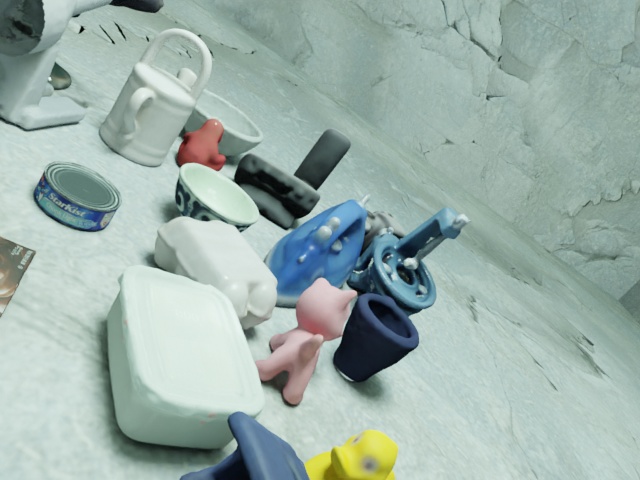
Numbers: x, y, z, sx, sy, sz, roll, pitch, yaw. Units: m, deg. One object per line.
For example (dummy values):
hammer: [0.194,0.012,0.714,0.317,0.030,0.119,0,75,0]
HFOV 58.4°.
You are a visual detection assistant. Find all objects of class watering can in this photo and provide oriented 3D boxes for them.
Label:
watering can: [-0.229,-0.216,0.832,0.101,0.194,0.172,27,22,-26]

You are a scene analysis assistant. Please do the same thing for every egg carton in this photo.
egg carton: [-0.117,0.037,0.647,0.150,0.069,0.108,48,22,27]

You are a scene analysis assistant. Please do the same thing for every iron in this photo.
iron: [0.008,0.003,0.827,0.118,0.141,0.259,39,20,5]

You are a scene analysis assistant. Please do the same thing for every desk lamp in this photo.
desk lamp: [-0.340,-0.249,0.687,0.118,0.213,0.203,37,20,-1]

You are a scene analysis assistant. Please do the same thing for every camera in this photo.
camera: [0.102,0.011,1.032,0.144,0.100,0.136,22,25,-36]

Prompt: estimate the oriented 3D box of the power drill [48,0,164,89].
power drill: [-0.369,-0.333,0.833,0.230,0.208,0.075,33,20,-12]

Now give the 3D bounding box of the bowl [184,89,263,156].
bowl: [-0.192,-0.205,1.048,0.168,0.074,0.167,33,20,-13]

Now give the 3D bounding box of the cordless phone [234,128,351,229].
cordless phone: [-0.047,-0.127,0.959,0.148,0.185,0.094,30,21,-19]

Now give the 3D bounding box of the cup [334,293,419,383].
cup: [0.062,0.123,0.722,0.092,0.095,0.118,35,20,-5]

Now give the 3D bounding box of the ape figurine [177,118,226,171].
ape figurine: [-0.184,-0.153,0.920,0.077,0.092,0.076,41,20,10]

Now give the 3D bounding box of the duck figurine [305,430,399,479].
duck figurine: [0.036,0.206,0.507,0.105,0.086,0.077,21,25,-39]

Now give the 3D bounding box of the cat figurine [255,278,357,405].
cat figurine: [-0.006,0.097,0.629,0.067,0.117,0.128,36,20,-3]

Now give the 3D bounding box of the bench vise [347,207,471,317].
bench vise: [0.125,0.017,0.881,0.122,0.219,0.207,22,25,-36]

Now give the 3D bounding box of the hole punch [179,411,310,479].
hole punch: [-0.035,0.188,0.417,0.101,0.091,0.108,20,26,-40]
